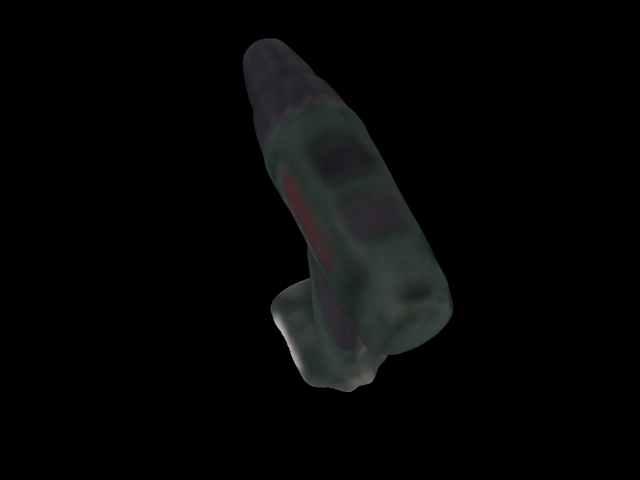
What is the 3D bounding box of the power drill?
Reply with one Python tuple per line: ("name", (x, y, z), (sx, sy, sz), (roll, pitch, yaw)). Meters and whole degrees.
("power drill", (0.004, 0.001, 0.400), (0.076, 0.208, 0.229), (-20, 50, -17))
